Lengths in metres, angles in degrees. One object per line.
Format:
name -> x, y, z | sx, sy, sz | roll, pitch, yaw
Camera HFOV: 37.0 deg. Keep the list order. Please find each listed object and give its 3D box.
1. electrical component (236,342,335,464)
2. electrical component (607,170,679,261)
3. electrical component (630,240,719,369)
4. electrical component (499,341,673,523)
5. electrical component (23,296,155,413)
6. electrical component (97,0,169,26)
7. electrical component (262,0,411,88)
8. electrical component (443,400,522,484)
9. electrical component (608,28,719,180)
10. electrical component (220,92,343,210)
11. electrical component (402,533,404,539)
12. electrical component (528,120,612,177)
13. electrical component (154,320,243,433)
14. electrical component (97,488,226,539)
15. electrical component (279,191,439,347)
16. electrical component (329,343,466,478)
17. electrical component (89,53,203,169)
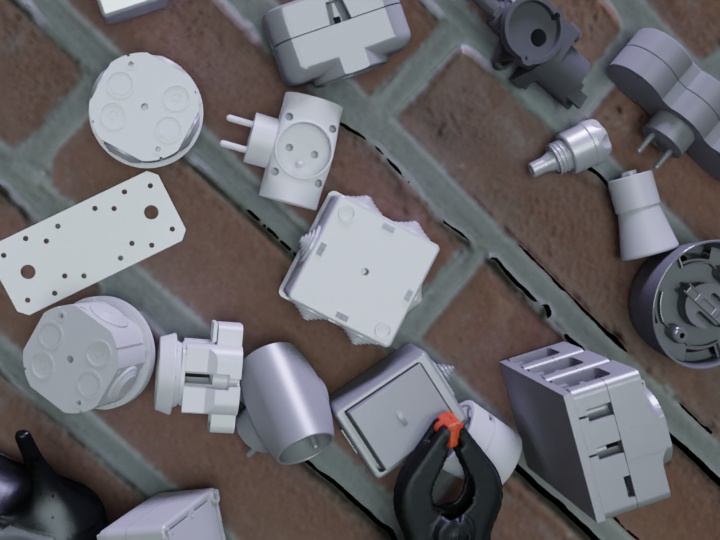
electrical component -> -0.063, 0.106, 0.778 | 0.079, 0.044, 0.077 | -45, 56, 31
electrical component -> 0.214, -0.044, 0.824 | 0.044, 0.044, 0.065 | -16, 91, -8
electrical component -> 0.258, 0.025, 0.823 | 0.099, 0.064, 0.099 | -1, 93, -9
electrical component -> 0.160, 0.108, 0.768 | 0.062, 0.150, 0.089 | -17, 96, -7
electrical component -> -0.188, 0.059, 0.747 | 0.080, 0.051, 0.080 | 1, 92, 17
electrical component -> -0.164, -0.210, 0.733 | 0.047, 0.077, 0.065 | -20, 97, -7
electrical component -> -0.016, -0.168, 0.771 | 0.095, 0.054, 0.059 | -21, 96, -8
electrical component -> 0.088, 0.133, 0.807 | 0.047, 0.055, 0.055 | 32, 88, -13
electrical component -> 0.241, -0.110, 0.818 | 0.138, 0.052, 0.073 | 41, 86, -9
electrical component -> -0.060, -0.090, 0.773 | 0.079, 0.044, 0.077 | 15, 91, -10
electrical component -> 0.054, 0.218, 0.811 | 0.045, 0.045, 0.055 | -1, 93, -9
electrical component -> 0.157, -0.088, 0.815 | 0.061, 0.035, 0.035 | -25, 97, -5
electrical component -> -0.116, 0.075, 0.768 | 0.057, 0.058, 0.078 | 5, 92, -12
electrical component -> -0.136, 0.196, 0.761 | 0.061, 0.096, 0.061 | -9, 95, 19
electrical component -> 0.000, 0.000, 0.786 | 0.100, 0.048, 0.099 | 27, 89, -10
electrical component -> 0.032, 0.099, 0.791 | 0.096, 0.061, 0.061 | -33, 98, -6
electrical component -> -0.150, -0.112, 0.754 | 0.080, 0.051, 0.080 | -1, 93, -9
